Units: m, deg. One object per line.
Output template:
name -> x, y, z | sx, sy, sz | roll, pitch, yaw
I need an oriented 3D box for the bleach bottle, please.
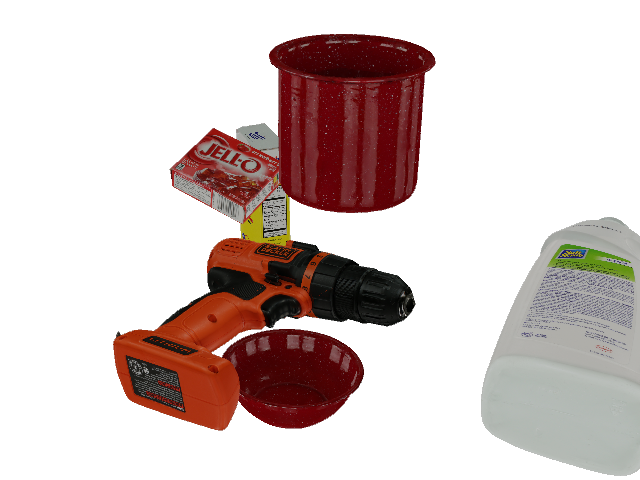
bleach bottle -> 0.181, 0.048, 0.701 | 0.103, 0.068, 0.250 | 14, 29, 18

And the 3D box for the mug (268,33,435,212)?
mug -> 0.020, -0.072, 0.623 | 0.093, 0.081, 0.117 | 9, 27, 15

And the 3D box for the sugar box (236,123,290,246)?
sugar box -> -0.070, -0.045, 1.304 | 0.048, 0.176, 0.093 | -12, 26, -17

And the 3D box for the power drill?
power drill -> -0.046, 0.064, 0.796 | 0.185, 0.057, 0.187 | 10, 31, 33

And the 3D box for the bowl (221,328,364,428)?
bowl -> -0.033, 0.163, 1.204 | 0.162, 0.055, 0.162 | 2, 26, -1

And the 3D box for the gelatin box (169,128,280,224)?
gelatin box -> -0.091, -0.065, 1.049 | 0.089, 0.030, 0.073 | 28, 52, 17
